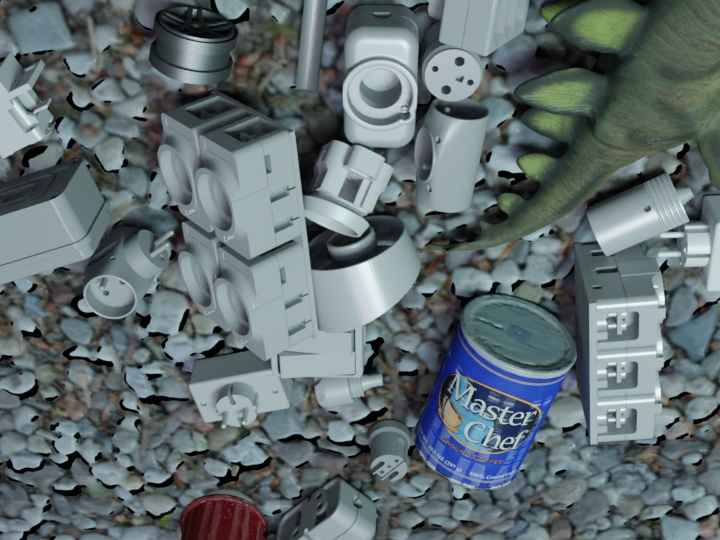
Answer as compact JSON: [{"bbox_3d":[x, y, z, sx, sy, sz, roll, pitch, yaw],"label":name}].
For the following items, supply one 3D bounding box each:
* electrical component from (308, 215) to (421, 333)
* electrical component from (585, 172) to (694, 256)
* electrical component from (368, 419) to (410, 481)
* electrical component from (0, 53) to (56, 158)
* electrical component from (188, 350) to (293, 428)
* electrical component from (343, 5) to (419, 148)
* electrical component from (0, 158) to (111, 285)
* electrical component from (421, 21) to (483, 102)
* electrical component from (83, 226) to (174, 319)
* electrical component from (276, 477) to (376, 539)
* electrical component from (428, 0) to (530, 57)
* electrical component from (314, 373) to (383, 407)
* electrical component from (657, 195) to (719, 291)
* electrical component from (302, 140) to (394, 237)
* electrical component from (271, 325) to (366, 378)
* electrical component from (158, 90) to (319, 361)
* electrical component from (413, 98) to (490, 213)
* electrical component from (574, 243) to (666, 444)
[{"bbox_3d":[0.000,0.000,0.876,0.099,0.099,0.064,-14,116,12],"label":"electrical component"},{"bbox_3d":[0.228,-0.047,0.867,0.081,0.043,0.043,-24,120,18],"label":"electrical component"},{"bbox_3d":[0.028,0.171,1.020,0.040,0.046,0.040,1,124,2],"label":"electrical component"},{"bbox_3d":[-0.276,-0.125,0.836,0.081,0.042,0.063,-22,122,17],"label":"electrical component"},{"bbox_3d":[-0.109,0.115,0.970,0.083,0.075,0.047,-11,123,10],"label":"electrical component"},{"bbox_3d":[0.015,-0.142,0.802,0.054,0.059,0.095,2,124,1],"label":"electrical component"},{"bbox_3d":[-0.268,-0.037,0.874,0.113,0.078,0.057,-16,119,12],"label":"electrical component"},{"bbox_3d":[0.068,-0.154,0.794,0.045,0.055,0.045,1,124,2],"label":"electrical component"},{"bbox_3d":[-0.185,-0.008,0.890,0.079,0.077,0.043,-31,117,21],"label":"electrical component"},{"bbox_3d":[-0.031,0.259,1.077,0.059,0.053,0.095,40,117,-22],"label":"electrical component"},{"bbox_3d":[0.074,-0.193,0.767,0.077,0.066,0.047,23,127,22],"label":"electrical component"},{"bbox_3d":[-0.010,0.105,0.984,0.061,0.035,0.035,-11,123,7],"label":"electrical component"},{"bbox_3d":[0.283,-0.022,0.879,0.077,0.047,0.065,-1,124,3],"label":"electrical component"},{"bbox_3d":[-0.013,-0.062,0.835,0.058,0.078,0.057,25,82,-14],"label":"electrical component"},{"bbox_3d":[-0.043,0.056,0.936,0.096,0.061,0.061,1,124,2],"label":"electrical component"},{"bbox_3d":[-0.097,-0.032,0.845,0.060,0.105,0.186,-27,129,-30],"label":"electrical component"},{"bbox_3d":[0.064,-0.096,0.820,0.044,0.079,0.077,-2,124,-16],"label":"electrical component"},{"bbox_3d":[0.220,0.061,0.912,0.062,0.089,0.150,-5,123,5],"label":"electrical component"}]
